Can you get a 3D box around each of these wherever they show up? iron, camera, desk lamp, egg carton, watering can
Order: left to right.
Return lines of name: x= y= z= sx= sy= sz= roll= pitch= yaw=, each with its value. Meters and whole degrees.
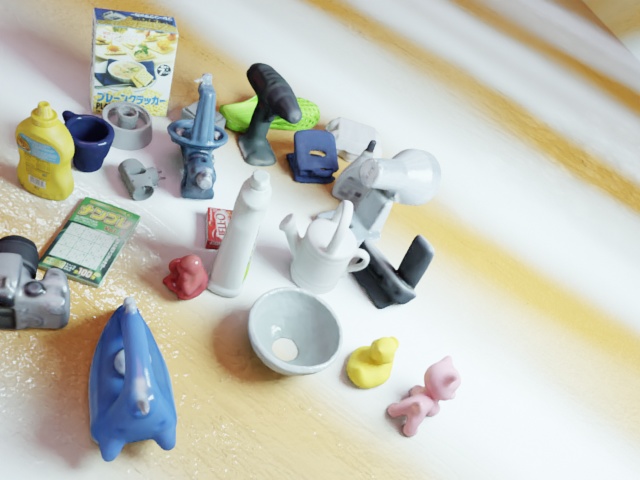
camera: x=-0.454 y=0.056 z=0.872 sx=0.143 sy=0.100 sz=0.136 roll=5 pitch=48 yaw=-20
iron: x=-0.270 y=0.170 z=0.822 sx=0.119 sy=0.141 sz=0.258 roll=-2 pitch=51 yaw=-26
watering can: x=0.009 y=0.005 z=1.062 sx=0.173 sy=0.194 sz=0.100 roll=4 pitch=49 yaw=-21
egg carton: x=0.081 y=-0.240 z=1.408 sx=0.150 sy=0.069 sz=0.107 roll=14 pitch=46 yaw=-12
desk lamp: x=0.126 y=-0.091 z=1.190 sx=0.204 sy=0.213 sz=0.117 roll=-14 pitch=57 yaw=-33

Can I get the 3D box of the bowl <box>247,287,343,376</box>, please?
bowl: x=-0.049 y=0.166 z=0.974 sx=0.168 sy=0.074 sz=0.167 roll=13 pitch=46 yaw=-13

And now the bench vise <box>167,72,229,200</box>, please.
bench vise: x=-0.221 y=-0.199 z=1.125 sx=0.122 sy=0.219 sz=0.207 roll=-15 pitch=57 yaw=-34

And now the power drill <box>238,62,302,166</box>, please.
power drill: x=-0.112 y=-0.266 z=1.244 sx=0.076 sy=0.208 sz=0.229 roll=-6 pitch=53 yaw=-29

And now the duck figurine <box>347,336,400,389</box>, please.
duck figurine: x=0.099 y=0.205 z=0.998 sx=0.105 sy=0.086 sz=0.077 roll=-28 pitch=65 yaw=-39

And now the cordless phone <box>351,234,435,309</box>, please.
cordless phone: x=0.148 y=0.033 z=1.107 sx=0.094 sy=0.185 sz=0.147 roll=-24 pitch=63 yaw=-38

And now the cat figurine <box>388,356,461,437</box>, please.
cat figurine: x=0.189 y=0.257 z=0.969 sx=0.067 sy=0.117 sz=0.128 roll=45 pitch=47 yaw=18

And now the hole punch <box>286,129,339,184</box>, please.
hole punch: x=-0.010 y=-0.190 z=1.304 sx=0.109 sy=0.091 sz=0.101 roll=-2 pitch=51 yaw=-26

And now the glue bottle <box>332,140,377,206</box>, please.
glue bottle: x=0.087 y=-0.151 z=1.255 sx=0.078 sy=0.173 sz=0.037 roll=25 pitch=44 yaw=-1

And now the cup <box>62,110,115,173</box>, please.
cup: x=-0.453 y=-0.185 z=1.096 sx=0.117 sy=0.095 sz=0.092 roll=39 pitch=46 yaw=13

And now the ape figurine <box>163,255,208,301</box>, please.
ape figurine: x=-0.226 y=0.058 z=0.980 sx=0.076 sy=0.092 sz=0.077 roll=6 pitch=48 yaw=-19
